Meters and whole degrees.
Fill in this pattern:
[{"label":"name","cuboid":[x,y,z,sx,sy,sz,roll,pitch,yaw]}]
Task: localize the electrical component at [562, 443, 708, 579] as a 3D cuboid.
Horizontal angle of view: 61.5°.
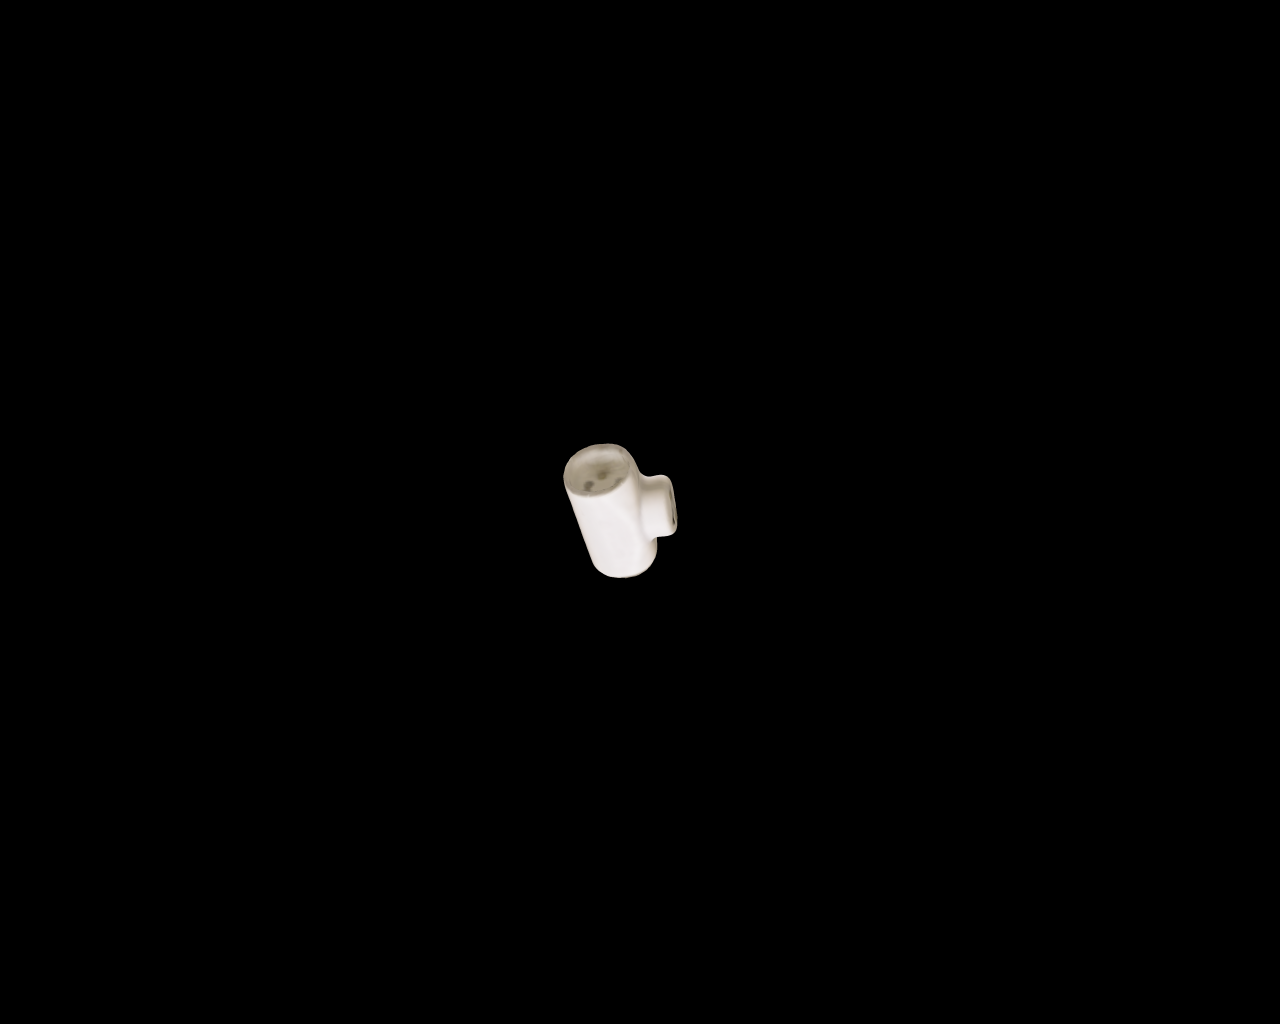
[{"label":"electrical component","cuboid":[0.001,-0.003,0.650,0.079,0.044,0.077,-8,-43,9]}]
